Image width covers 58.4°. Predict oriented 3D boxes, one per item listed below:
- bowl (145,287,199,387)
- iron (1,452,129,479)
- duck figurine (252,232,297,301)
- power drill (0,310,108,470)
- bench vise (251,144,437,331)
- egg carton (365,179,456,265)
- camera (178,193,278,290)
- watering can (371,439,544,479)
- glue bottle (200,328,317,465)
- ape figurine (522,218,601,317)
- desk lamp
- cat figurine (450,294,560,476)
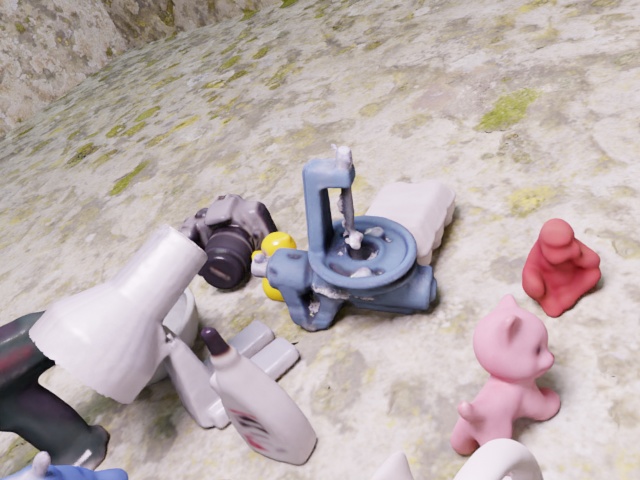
[{"bbox_3d":[-0.222,0.134,0.739,0.167,0.075,0.167,-17,33,12],"label":"bowl"},{"bbox_3d":[-0.310,0.286,0.516,0.258,0.142,0.118,-27,32,-4],"label":"iron"},{"bbox_3d":[-0.041,0.027,0.762,0.104,0.086,0.077,-13,34,18],"label":"duck figurine"},{"bbox_3d":[-0.334,0.192,0.605,0.075,0.209,0.230,14,49,45],"label":"power drill"},{"bbox_3d":[0.006,0.009,0.631,0.207,0.220,0.121,-18,33,10],"label":"bench vise"},{"bbox_3d":[0.112,-0.019,0.743,0.107,0.069,0.150,0,40,33],"label":"egg carton"},{"bbox_3d":[-0.150,0.004,0.854,0.143,0.101,0.137,-14,34,17],"label":"camera"},{"bbox_3d":[0.098,0.190,0.334,0.172,0.194,0.101,-1,40,33],"label":"watering can"},{"bbox_3d":[-0.067,0.142,0.532,0.077,0.173,0.037,-1,40,33],"label":"glue bottle"},{"bbox_3d":[0.241,0.019,0.580,0.077,0.092,0.076,-10,35,22],"label":"ape figurine"},{"bbox_3d":[-0.160,0.102,0.613,0.203,0.214,0.117,-39,35,-22],"label":"desk lamp"},{"bbox_3d":[0.152,0.112,0.482,0.067,0.118,0.128,14,49,45],"label":"cat figurine"}]
